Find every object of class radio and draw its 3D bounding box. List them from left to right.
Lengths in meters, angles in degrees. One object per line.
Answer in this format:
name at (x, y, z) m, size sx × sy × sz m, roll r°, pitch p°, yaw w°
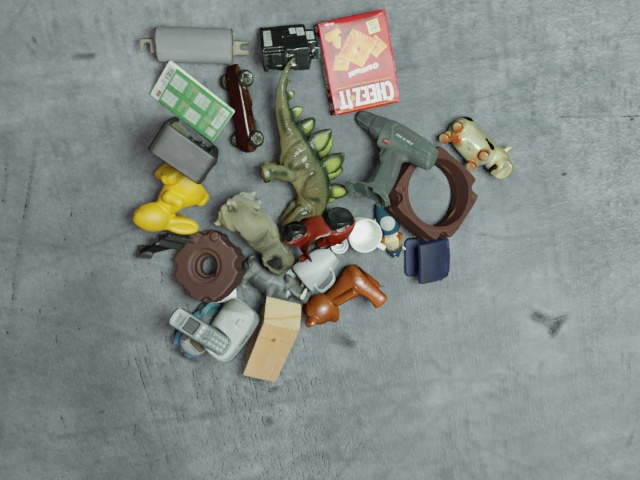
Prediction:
radio at (-0.295, -0.202, 1.190) m, size 0.131 × 0.230 × 0.073 m, roll 35°, pitch 99°, yaw -17°

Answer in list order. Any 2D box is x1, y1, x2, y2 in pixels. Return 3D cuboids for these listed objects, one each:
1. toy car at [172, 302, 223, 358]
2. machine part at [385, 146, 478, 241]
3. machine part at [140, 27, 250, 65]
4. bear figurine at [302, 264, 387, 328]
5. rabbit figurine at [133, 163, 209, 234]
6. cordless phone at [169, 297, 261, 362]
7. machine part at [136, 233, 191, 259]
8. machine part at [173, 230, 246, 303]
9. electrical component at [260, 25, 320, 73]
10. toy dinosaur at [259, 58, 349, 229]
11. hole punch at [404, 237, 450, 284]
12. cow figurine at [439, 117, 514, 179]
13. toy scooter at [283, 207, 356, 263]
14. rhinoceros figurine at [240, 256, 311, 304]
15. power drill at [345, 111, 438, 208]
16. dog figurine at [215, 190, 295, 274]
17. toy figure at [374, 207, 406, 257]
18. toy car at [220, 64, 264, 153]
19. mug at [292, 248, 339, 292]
toy car at (-0.299, 0.236, 1.359) m, size 0.162 × 0.103 × 0.109 m, roll -37°, pitch 104°, yaw 0°
machine part at (0.276, -0.115, 1.334) m, size 0.201 × 0.087 × 0.201 m, roll 39°, pitch 80°, yaw -14°
machine part at (-0.281, -0.439, 1.212) m, size 0.243 × 0.079 × 0.079 m, roll 0°, pitch 103°, yaw -6°
bear figurine at (0.055, 0.160, 1.381) m, size 0.132 × 0.120 × 0.196 m, roll 40°, pitch 97°, yaw -18°
rabbit figurine at (-0.358, -0.083, 1.268) m, size 0.173 × 0.122 × 0.162 m, roll -46°, pitch 129°, yaw -16°
cordless phone at (-0.249, 0.188, 1.271) m, size 0.184 × 0.089 × 0.146 m, roll 36°, pitch 88°, yaw -20°
machine part at (-0.381, 0.013, 1.288) m, size 0.139 × 0.084 × 0.039 m, roll -19°, pitch 77°, yaw 30°
machine part at (-0.271, 0.064, 1.311) m, size 0.180 × 0.056 × 0.179 m, roll -1°, pitch 86°, yaw 13°
electrical component at (-0.068, -0.435, 1.218) m, size 0.134 × 0.115 × 0.058 m, roll -4°, pitch 140°, yaw -3°
toy dinosaur at (-0.045, -0.178, 1.276) m, size 0.199 × 0.105 × 0.470 m, roll -23°, pitch 121°, yaw -5°
hole punch at (0.289, 0.050, 1.402) m, size 0.116 × 0.092 × 0.142 m, roll -6°, pitch 101°, yaw -10°
cow figurine at (0.403, -0.227, 1.342) m, size 0.195 × 0.127 × 0.085 m, roll 44°, pitch 137°, yaw 1°
toy scooter at (-0.003, -0.004, 1.292) m, size 0.184 × 0.075 × 0.135 m, roll -16°, pitch 140°, yaw -17°
rhinoceros figurine at (-0.115, 0.109, 1.367) m, size 0.190 × 0.073 × 0.112 m, roll 32°, pitch 97°, yaw -12°
power drill at (0.142, -0.189, 1.265) m, size 0.232 × 0.085 × 0.207 m, roll 27°, pitch 69°, yaw 21°
dog figurine at (-0.142, -0.010, 1.262) m, size 0.121 × 0.172 × 0.191 m, roll -43°, pitch 74°, yaw 13°
toy figure at (0.179, -0.023, 1.386) m, size 0.064 × 0.058 × 0.154 m, roll -3°, pitch 109°, yaw 39°
toy car at (-0.179, -0.305, 1.254) m, size 0.053 × 0.089 × 0.202 m, roll -18°, pitch 106°, yaw -37°
mug at (-0.001, 0.072, 1.360) m, size 0.107 × 0.110 × 0.080 m, roll -42°, pitch 143°, yaw 0°
